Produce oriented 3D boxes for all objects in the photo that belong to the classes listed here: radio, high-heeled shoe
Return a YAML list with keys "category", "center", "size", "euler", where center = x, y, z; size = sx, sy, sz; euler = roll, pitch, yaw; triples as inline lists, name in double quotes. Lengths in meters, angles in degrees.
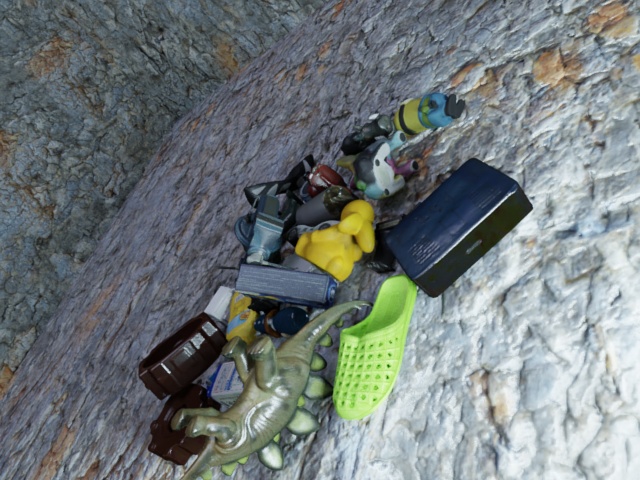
- category: "radio"
  center: [0.229, -0.025, 0.918]
  size: [0.229, 0.073, 0.131]
  euler: [-43, 38, 7]
- category: "high-heeled shoe"
  center: [-0.117, -0.182, 1.537]
  size: [0.086, 0.145, 0.249]
  euler: [-5, 52, 51]

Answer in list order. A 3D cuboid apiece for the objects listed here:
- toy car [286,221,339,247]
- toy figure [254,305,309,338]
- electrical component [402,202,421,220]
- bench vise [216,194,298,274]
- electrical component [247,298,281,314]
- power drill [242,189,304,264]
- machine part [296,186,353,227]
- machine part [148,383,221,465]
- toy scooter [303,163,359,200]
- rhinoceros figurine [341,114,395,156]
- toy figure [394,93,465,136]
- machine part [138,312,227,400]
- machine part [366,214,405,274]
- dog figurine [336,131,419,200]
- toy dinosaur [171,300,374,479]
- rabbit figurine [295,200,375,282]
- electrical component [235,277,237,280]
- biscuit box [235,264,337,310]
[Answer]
- category: "toy car"
  center: [-0.003, -0.004, 1.230]
  size: [0.202, 0.073, 0.056]
  euler: [-6, 51, 51]
- category: "toy figure"
  center: [-0.085, 0.177, 1.138]
  size: [0.154, 0.057, 0.064]
  euler: [-19, 26, 49]
- category: "electrical component"
  center: [0.198, -0.037, 1.030]
  size: [0.078, 0.045, 0.102]
  euler: [37, 88, 33]
- category: "bench vise"
  center: [-0.147, 0.016, 1.252]
  size: [0.224, 0.129, 0.240]
  euler: [-99, 30, -42]
- category: "electrical component"
  center: [-0.123, 0.125, 1.240]
  size: [0.048, 0.074, 0.119]
  euler: [-34, 28, 25]
- category: "power drill"
  center: [-0.127, -0.036, 1.440]
  size: [0.207, 0.086, 0.232]
  euler: [-42, 30, 3]
- category: "machine part"
  center: [0.008, -0.068, 1.251]
  size: [0.079, 0.079, 0.243]
  euler: [-61, 15, -23]
- category: "machine part"
  center: [-0.295, 0.393, 1.161]
  size: [0.179, 0.056, 0.179]
  euler: [-33, 32, 23]
- category: "toy scooter"
  center: [0.009, -0.136, 1.315]
  size: [0.075, 0.135, 0.184]
  euler: [-54, 27, -7]
- category: "rhinoceros figurine"
  center: [0.119, -0.256, 1.311]
  size: [0.112, 0.073, 0.190]
  euler: [-11, -3, -28]
- category: "toy figure"
  center: [0.244, -0.290, 1.241]
  size: [0.180, 0.082, 0.089]
  euler: [10, 60, 55]
- category: "machine part"
  center: [-0.318, 0.268, 1.258]
  size: [0.201, 0.087, 0.201]
  euler: [-40, 13, -13]
- category: "machine part"
  center: [0.131, 0.008, 1.071]
  size: [0.084, 0.039, 0.139]
  euler: [-15, 40, 33]
- category: "dog figurine"
  center: [0.107, -0.155, 1.227]
  size: [0.191, 0.108, 0.219]
  euler: [-44, 18, -30]
- category: "toy dinosaur"
  center: [-0.079, 0.244, 0.894]
  size: [0.471, 0.198, 0.105]
  euler: [-49, 28, -19]
- category: "rabbit figurine"
  center: [0.047, -0.012, 1.075]
  size: [0.173, 0.122, 0.162]
  euler: [-53, 7, -11]
- category: "electrical component"
  center: [-0.189, 0.084, 1.435]
  size: [0.094, 0.021, 0.063]
  euler: [-23, 37, 39]
- category: "biscuit box"
  center: [-0.069, 0.096, 1.103]
  size: [0.203, 0.059, 0.063]
  euler: [7, 73, 20]
